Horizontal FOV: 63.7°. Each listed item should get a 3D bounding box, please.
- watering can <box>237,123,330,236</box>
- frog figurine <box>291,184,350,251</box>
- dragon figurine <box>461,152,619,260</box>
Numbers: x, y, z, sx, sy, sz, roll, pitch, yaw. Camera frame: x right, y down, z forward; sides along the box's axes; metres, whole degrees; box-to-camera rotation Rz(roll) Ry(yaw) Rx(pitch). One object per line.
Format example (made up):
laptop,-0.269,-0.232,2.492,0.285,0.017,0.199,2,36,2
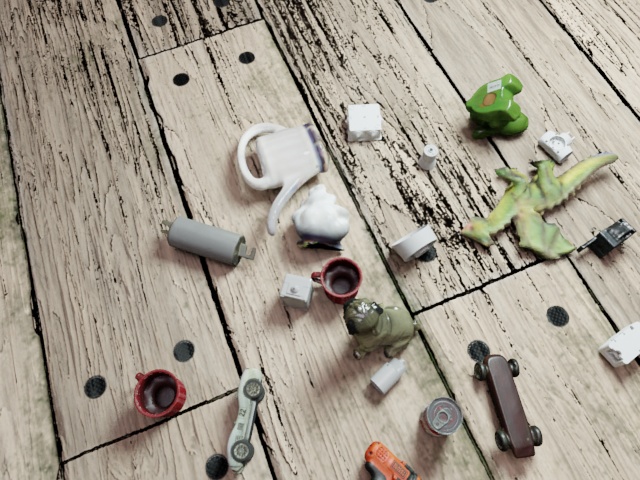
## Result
watering can,-0.080,-0.172,1.270,0.225,0.101,0.355,-17,57,-6
frog figurine,0.004,-0.061,1.218,0.137,0.121,0.161,-1,76,22
dragon figurine,0.538,-0.074,1.229,0.410,0.121,0.244,-8,83,1
